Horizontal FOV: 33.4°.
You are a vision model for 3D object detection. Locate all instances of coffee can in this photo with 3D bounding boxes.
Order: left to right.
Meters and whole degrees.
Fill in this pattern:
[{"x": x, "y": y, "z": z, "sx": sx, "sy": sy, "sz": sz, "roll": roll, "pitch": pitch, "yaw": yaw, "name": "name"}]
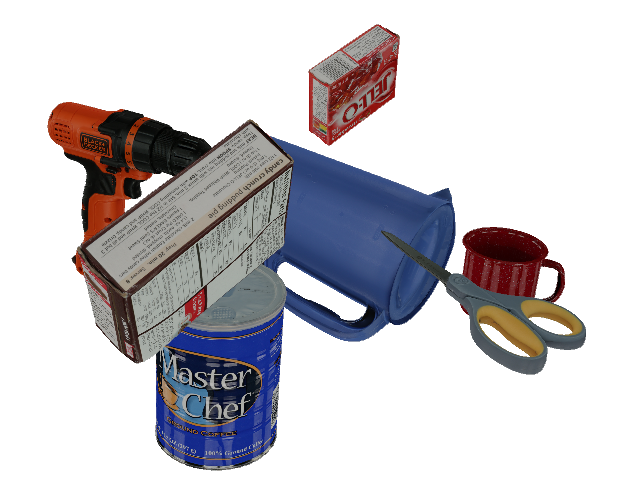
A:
[{"x": -0.082, "y": 0.097, "z": 0.859, "sx": 0.103, "sy": 0.140, "sz": 0.103, "roll": 3, "pitch": 29, "yaw": -2, "name": "coffee can"}]

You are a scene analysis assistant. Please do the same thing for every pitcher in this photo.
[{"x": 0.002, "y": -0.013, "z": 1.086, "sx": 0.243, "sy": 0.145, "sz": 0.149, "roll": 25, "pitch": 27, "yaw": 24, "name": "pitcher"}]

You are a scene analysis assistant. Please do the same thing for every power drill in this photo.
[{"x": -0.187, "y": -0.040, "z": 1.078, "sx": 0.185, "sy": 0.188, "sz": 0.057, "roll": 17, "pitch": 32, "yaw": 23, "name": "power drill"}]

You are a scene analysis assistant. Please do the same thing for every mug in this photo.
[{"x": 0.210, "y": 0.042, "z": 1.177, "sx": 0.117, "sy": 0.081, "sz": 0.093, "roll": 7, "pitch": 25, "yaw": 4, "name": "mug"}]

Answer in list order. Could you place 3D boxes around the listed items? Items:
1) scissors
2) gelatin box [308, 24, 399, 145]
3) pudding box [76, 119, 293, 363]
[{"x": 0.128, "y": 0.038, "z": 0.828, "sx": 0.096, "sy": 0.016, "sz": 0.202, "roll": -4, "pitch": 31, "yaw": -21, "name": "scissors"}, {"x": 0.030, "y": -0.136, "z": 0.931, "sx": 0.089, "sy": 0.073, "sz": 0.030, "roll": -38, "pitch": 61, "yaw": -26, "name": "gelatin box"}, {"x": -0.066, "y": 0.002, "z": 0.545, "sx": 0.113, "sy": 0.039, "sz": 0.090, "roll": -42, "pitch": -18, "yaw": -23, "name": "pudding box"}]
